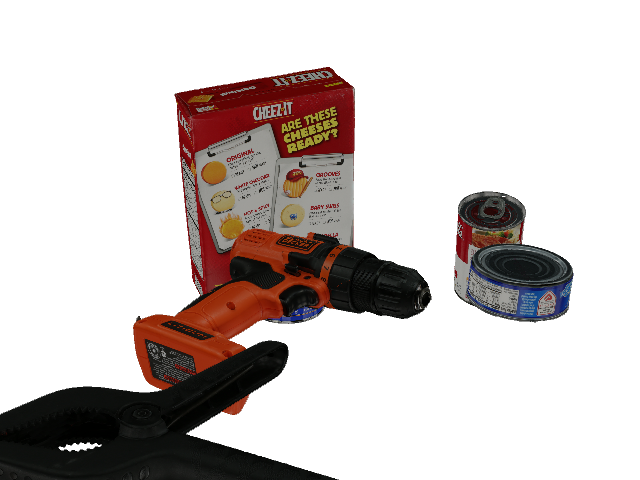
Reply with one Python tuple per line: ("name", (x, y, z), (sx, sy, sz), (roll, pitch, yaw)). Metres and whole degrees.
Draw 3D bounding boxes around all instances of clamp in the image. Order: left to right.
("clamp", (-0.095, 0.106, 0.596), (0.210, 0.036, 0.164), (-1, 24, -9))

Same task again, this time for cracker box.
("cracker box", (-0.052, -0.052, 1.060), (0.164, 0.214, 0.072), (-13, 33, -18))

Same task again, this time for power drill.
("power drill", (-0.033, 0.057, 0.812), (0.185, 0.057, 0.187), (11, 31, 35))

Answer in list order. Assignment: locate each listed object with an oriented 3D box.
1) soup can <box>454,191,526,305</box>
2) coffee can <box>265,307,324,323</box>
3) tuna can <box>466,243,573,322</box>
("soup can", (0.173, 0.010, 1.099), (0.068, 0.102, 0.068), (-1, 36, 1))
("coffee can", (-0.044, 0.022, 1.387), (0.103, 0.140, 0.103), (1, 25, -1))
("tuna can", (0.166, 0.033, 0.887), (0.086, 0.034, 0.086), (3, 23, -1))
